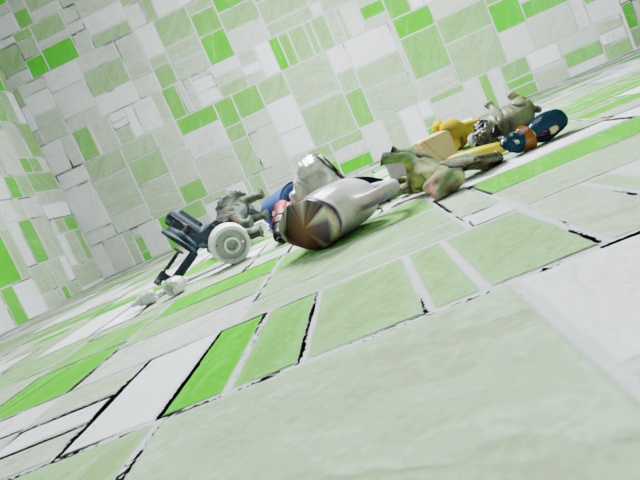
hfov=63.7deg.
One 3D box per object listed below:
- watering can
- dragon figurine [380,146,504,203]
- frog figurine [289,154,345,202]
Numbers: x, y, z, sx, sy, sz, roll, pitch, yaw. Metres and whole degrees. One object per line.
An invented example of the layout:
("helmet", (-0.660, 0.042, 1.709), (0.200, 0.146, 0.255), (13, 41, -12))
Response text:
("watering can", (0.003, -0.053, 1.058), (0.345, 0.103, 0.227), (-15, 12, 45))
("dragon figurine", (0.274, -0.158, 1.121), (0.242, 0.120, 0.416), (0, 20, 26))
("frog figurine", (-0.025, -0.171, 1.512), (0.158, 0.125, 0.135), (-45, -41, 9))
